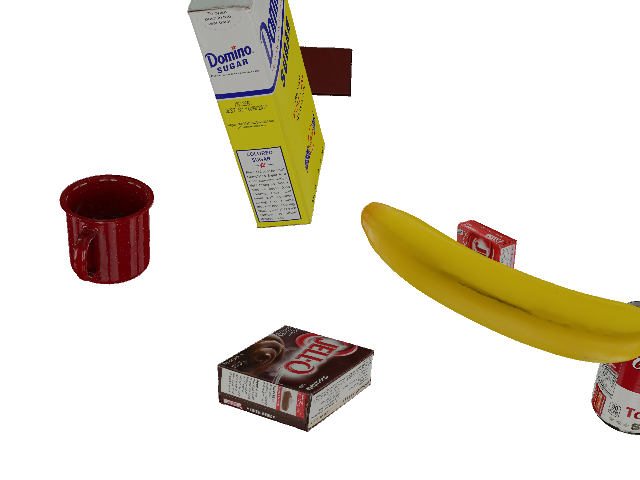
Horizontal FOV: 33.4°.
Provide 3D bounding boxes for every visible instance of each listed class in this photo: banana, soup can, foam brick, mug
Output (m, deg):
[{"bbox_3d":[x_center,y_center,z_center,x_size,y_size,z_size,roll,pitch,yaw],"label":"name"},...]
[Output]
[{"bbox_3d":[0.101,0.027,0.598,0.198,0.037,0.069,22,18,19],"label":"banana"},{"bbox_3d":[0.285,0.114,0.951,0.068,0.102,0.068,3,35,-2],"label":"soup can"},{"bbox_3d":[-0.009,-0.182,1.149,0.078,0.051,0.053,0,11,-13],"label":"foam brick"},{"bbox_3d":[-0.217,-0.003,1.074,0.093,0.081,0.117,9,33,8],"label":"mug"}]

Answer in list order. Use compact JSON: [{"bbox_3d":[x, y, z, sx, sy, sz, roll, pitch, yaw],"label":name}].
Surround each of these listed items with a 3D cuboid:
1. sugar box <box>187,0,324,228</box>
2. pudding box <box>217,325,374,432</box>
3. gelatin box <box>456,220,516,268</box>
[{"bbox_3d":[-0.037,-0.104,0.709,0.048,0.176,0.093,-3,44,11],"label":"sugar box"},{"bbox_3d":[-0.020,0.113,0.893,0.090,0.039,0.113,12,21,27],"label":"pudding box"},{"bbox_3d":[0.196,0.028,1.281,0.030,0.089,0.073,-18,32,-32],"label":"gelatin box"}]
